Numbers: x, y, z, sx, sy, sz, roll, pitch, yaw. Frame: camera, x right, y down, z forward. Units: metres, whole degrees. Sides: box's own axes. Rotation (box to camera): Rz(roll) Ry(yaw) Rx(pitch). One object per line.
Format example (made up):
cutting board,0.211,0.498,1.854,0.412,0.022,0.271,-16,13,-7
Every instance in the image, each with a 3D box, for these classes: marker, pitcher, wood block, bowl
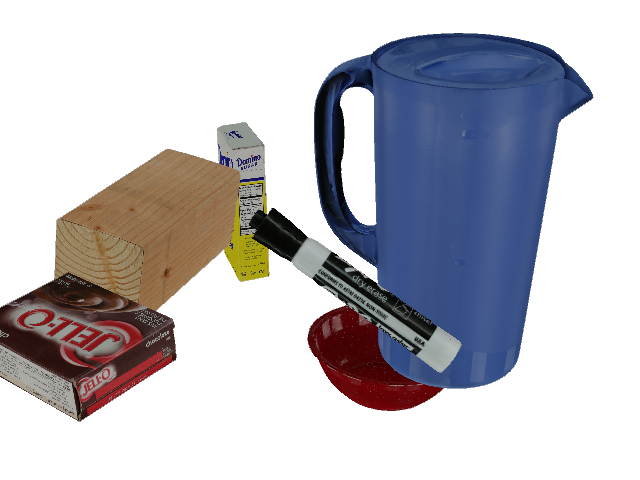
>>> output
marker,0.016,0.023,0.530,0.121,0.020,0.020,35,1,1
pitcher,0.088,-0.021,0.769,0.144,0.243,0.149,-16,30,-31
wood block,-0.164,-0.007,1.044,0.090,0.091,0.205,18,28,14
bowl,0.067,0.123,1.072,0.162,0.055,0.162,2,25,-1

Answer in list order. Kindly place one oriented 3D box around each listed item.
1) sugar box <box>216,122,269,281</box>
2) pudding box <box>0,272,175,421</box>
sugar box,-0.096,-0.048,1.321,0.048,0.176,0.093,-11,26,-15
pudding box,-0.169,0.070,0.729,0.114,0.039,0.089,17,32,34
